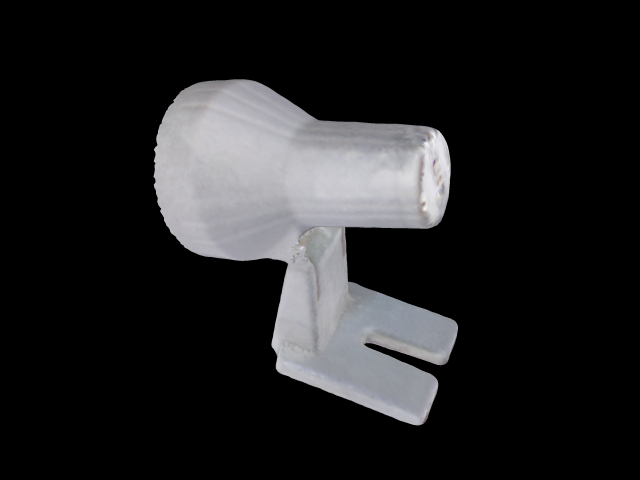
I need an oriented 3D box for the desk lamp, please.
[{"bbox_3d":[0.004,0.001,0.400,0.202,0.214,0.118,17,48,17],"label":"desk lamp"}]
